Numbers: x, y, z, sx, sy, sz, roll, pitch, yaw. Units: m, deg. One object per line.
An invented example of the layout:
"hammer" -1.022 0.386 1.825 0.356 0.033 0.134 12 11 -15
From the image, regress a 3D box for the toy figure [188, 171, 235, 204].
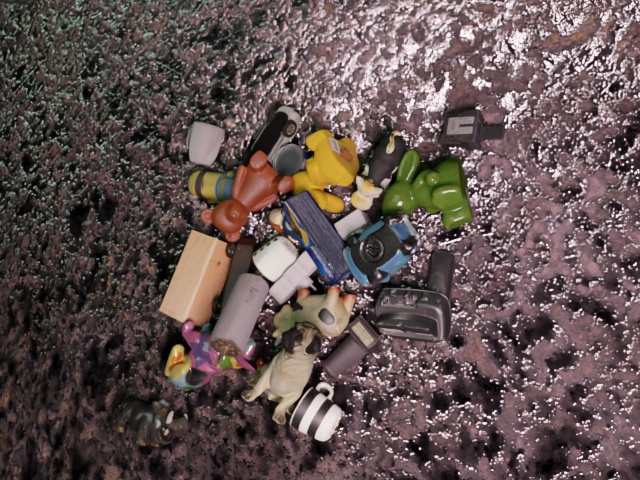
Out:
"toy figure" -0.245 -0.132 1.336 0.180 0.089 0.082 14 77 30

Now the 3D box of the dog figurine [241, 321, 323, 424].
"dog figurine" -0.051 0.241 1.066 0.121 0.172 0.190 33 94 -6

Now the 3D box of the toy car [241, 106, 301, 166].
"toy car" -0.123 -0.236 1.321 0.074 0.056 0.201 35 95 26

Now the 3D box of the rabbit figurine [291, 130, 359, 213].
"rabbit figurine" 0.006 -0.137 1.203 0.173 0.122 0.162 -30 71 34

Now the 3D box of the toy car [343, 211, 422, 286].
"toy car" 0.134 0.015 1.069 0.161 0.103 0.109 -41 70 23

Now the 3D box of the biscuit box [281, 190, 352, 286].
"biscuit box" -0.002 -0.003 1.135 0.063 0.059 0.203 -29 77 -24

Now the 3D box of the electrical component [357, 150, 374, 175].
"electrical component" 0.109 -0.151 1.184 0.063 0.021 0.094 -12 70 26

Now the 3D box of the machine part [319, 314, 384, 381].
"machine part" 0.059 0.222 1.090 0.084 0.039 0.139 44 96 23

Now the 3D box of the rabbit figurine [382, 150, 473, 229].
"rabbit figurine" 0.198 -0.101 1.060 0.170 0.121 0.159 -14 62 23

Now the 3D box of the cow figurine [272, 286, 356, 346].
"cow figurine" -0.023 0.168 1.117 0.195 0.085 0.127 -10 57 44

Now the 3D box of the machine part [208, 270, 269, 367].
"machine part" -0.170 0.157 1.141 0.079 0.079 0.243 -2 47 29

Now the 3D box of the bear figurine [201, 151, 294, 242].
"bear figurine" -0.171 -0.093 1.220 0.196 0.120 0.132 -49 14 -12

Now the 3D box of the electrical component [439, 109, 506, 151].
"electrical component" 0.306 -0.219 1.081 0.119 0.047 0.074 9 80 33

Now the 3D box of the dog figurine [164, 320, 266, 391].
"dog figurine" -0.217 0.268 1.189 0.219 0.108 0.191 18 81 29

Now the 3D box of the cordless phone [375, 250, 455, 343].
"cordless phone" 0.187 0.100 1.043 0.147 0.088 0.184 2 64 31

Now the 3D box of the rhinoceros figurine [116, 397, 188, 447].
"rhinoceros figurine" -0.391 0.425 1.263 0.191 0.073 0.112 5 67 32

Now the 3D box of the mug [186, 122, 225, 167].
"mug" -0.314 -0.253 1.419 0.110 0.080 0.107 14 91 27

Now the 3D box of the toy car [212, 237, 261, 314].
"toy car" -0.188 0.094 1.257 0.089 0.053 0.202 8 78 15

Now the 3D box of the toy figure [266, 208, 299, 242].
"toy figure" -0.070 -0.040 1.232 0.155 0.057 0.064 24 49 34

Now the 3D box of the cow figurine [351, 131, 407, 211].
"cow figurine" 0.123 -0.140 1.104 0.068 0.098 0.167 29 74 6
